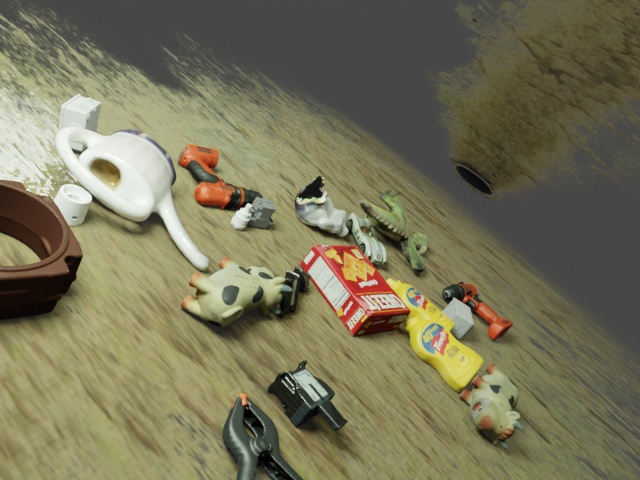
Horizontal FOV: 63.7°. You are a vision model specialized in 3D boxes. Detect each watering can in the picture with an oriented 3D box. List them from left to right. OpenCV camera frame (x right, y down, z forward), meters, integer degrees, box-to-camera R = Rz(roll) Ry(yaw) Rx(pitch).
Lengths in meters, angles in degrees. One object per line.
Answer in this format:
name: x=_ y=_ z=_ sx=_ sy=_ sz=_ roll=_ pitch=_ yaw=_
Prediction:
watering can: x=-0.331 y=-0.093 z=0.973 sx=0.345 sy=0.103 sz=0.229 roll=42 pitch=20 yaw=-17

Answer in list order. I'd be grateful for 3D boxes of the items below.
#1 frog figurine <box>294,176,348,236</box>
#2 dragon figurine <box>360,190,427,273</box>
frog figurine: x=0.004 y=-0.069 z=1.380 sx=0.156 sy=0.123 sz=0.140 roll=63 pitch=-6 yaw=-37
dragon figurine: x=0.239 y=-0.014 z=1.511 sx=0.245 sy=0.121 sz=0.411 roll=56 pitch=21 yaw=13
